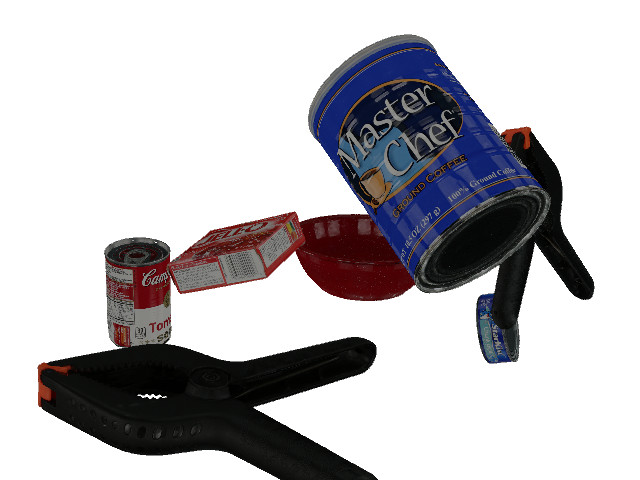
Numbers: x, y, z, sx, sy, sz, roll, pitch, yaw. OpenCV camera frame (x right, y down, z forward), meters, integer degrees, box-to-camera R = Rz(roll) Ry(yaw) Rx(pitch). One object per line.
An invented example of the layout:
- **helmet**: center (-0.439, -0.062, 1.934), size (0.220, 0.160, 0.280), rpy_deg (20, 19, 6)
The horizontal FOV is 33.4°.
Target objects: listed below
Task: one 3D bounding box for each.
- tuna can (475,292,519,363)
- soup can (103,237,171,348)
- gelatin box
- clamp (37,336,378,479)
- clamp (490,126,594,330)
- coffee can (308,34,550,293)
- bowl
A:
- **tuna can**: center (0.214, 0.105, 1.286), size (0.034, 0.086, 0.086), rpy_deg (-8, -3, 21)
- **soup can**: center (-0.192, 0.057, 1.126), size (0.068, 0.102, 0.068), rpy_deg (2, 23, -1)
- **gelatin box**: center (-0.067, 0.009, 0.854), size (0.089, 0.030, 0.073), rpy_deg (-11, 18, 30)
- **clamp**: center (-0.060, 0.092, 0.636), size (0.210, 0.036, 0.164), rpy_deg (9, 23, 5)
- **clamp**: center (0.176, -0.008, 0.923), size (0.120, 0.171, 0.039), rpy_deg (-26, 11, -40)
- **coffee can**: center (0.070, -0.051, 0.707), size (0.102, 0.140, 0.103), rpy_deg (-26, -26, -14)
- **bowl**: center (0.045, 0.021, 1.092), size (0.162, 0.055, 0.162), rpy_deg (1, 17, -1)
